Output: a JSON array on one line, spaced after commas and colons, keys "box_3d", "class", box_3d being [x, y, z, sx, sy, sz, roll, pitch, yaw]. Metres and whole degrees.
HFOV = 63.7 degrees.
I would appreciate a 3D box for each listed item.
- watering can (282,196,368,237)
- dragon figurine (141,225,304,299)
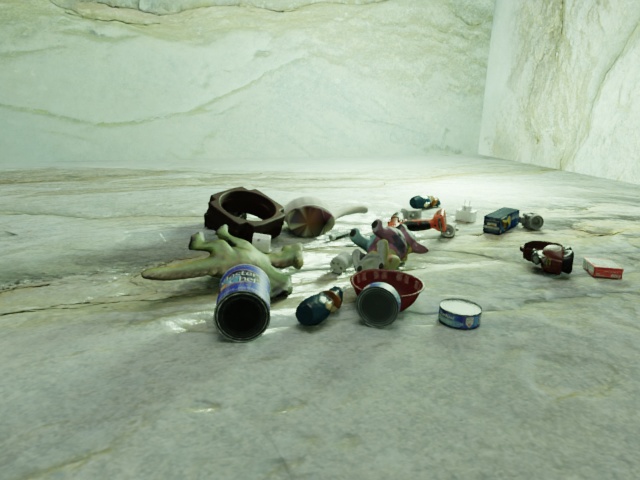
[{"box_3d": [0.005, -0.085, 1.687, 0.348, 0.102, 0.227, 0, 17, -7], "class": "watering can"}, {"box_3d": [-0.173, 0.067, 1.173, 0.244, 0.120, 0.415, 19, 23, 24], "class": "dragon figurine"}]
